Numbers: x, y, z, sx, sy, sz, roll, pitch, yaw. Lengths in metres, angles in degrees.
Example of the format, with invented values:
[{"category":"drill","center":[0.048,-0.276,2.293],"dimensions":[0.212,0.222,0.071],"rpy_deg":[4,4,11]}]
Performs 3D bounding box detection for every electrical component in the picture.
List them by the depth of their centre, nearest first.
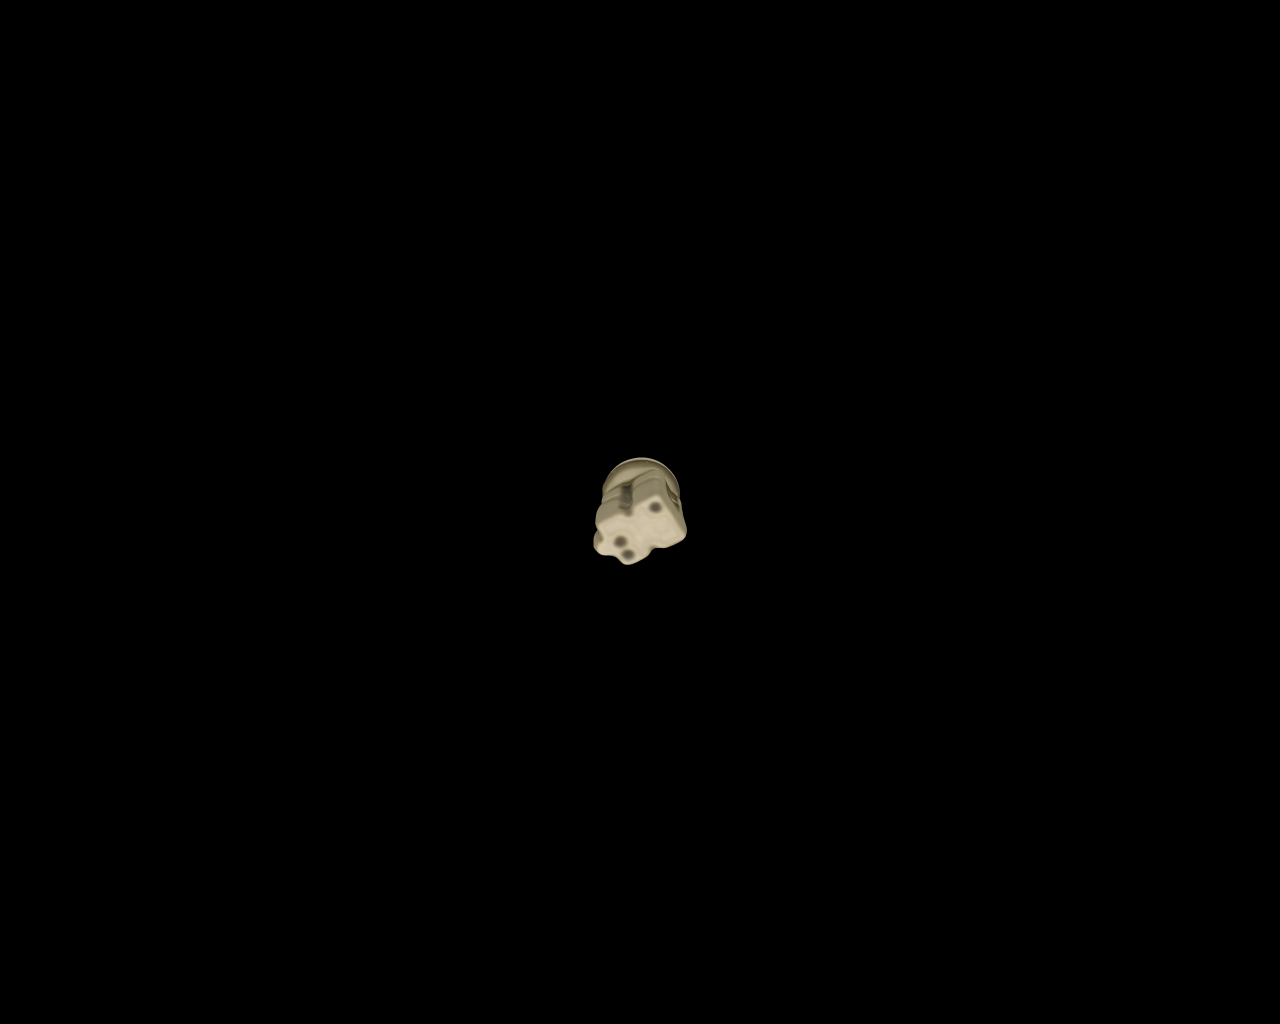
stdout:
[{"category":"electrical component","center":[0.001,-0.003,0.650],"dimensions":[0.066,0.048,0.055],"rpy_deg":[-25,27,14]}]
